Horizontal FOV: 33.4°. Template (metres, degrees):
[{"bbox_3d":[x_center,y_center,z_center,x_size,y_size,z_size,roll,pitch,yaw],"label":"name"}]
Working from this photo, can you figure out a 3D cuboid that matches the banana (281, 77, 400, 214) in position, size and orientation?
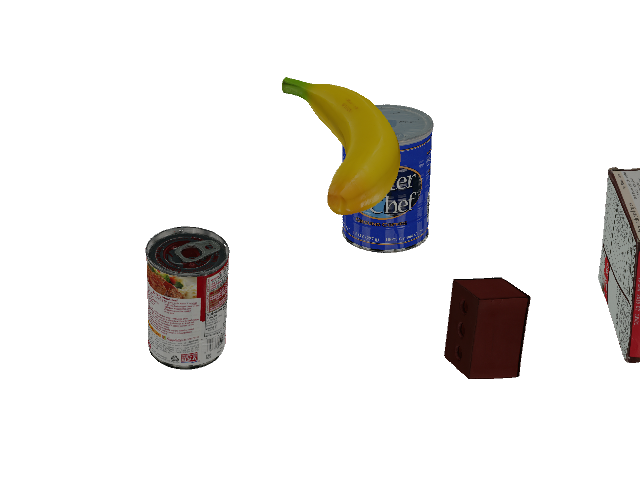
[{"bbox_3d":[0.021,-0.066,0.744,0.069,0.037,0.198,-6,30,-10],"label":"banana"}]

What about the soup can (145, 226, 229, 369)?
[{"bbox_3d":[-0.111,0.049,0.895,0.068,0.102,0.068,4,34,-3],"label":"soup can"}]

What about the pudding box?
[{"bbox_3d":[0.212,0.013,0.700,0.039,0.090,0.113,-1,28,4],"label":"pudding box"}]

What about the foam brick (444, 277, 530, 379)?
[{"bbox_3d":[0.146,0.077,0.943,0.051,0.078,0.053,-3,18,-20],"label":"foam brick"}]

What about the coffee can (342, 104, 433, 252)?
[{"bbox_3d":[0.075,-0.071,1.221,0.103,0.140,0.103,-1,30,0],"label":"coffee can"}]
